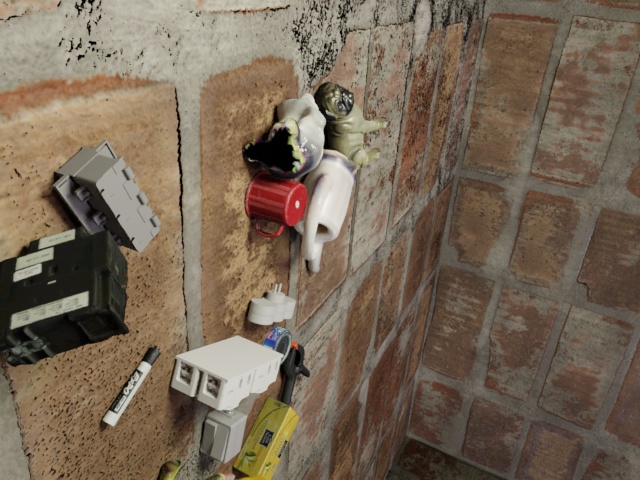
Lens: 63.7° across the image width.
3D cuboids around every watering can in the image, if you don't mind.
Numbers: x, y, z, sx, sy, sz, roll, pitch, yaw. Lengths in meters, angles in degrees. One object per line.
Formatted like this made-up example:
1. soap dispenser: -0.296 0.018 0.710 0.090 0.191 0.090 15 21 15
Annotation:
1. watering can: 0.003 -0.056 1.112 0.342 0.104 0.227 91 16 -72

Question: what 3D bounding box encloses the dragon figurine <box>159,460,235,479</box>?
1. dragon figurine: -0.278 0.538 0.853 0.418 0.123 0.237 -45 152 -48

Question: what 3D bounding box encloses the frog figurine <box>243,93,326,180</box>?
1. frog figurine: -0.042 -0.182 0.906 0.135 0.122 0.163 -49 -175 36
